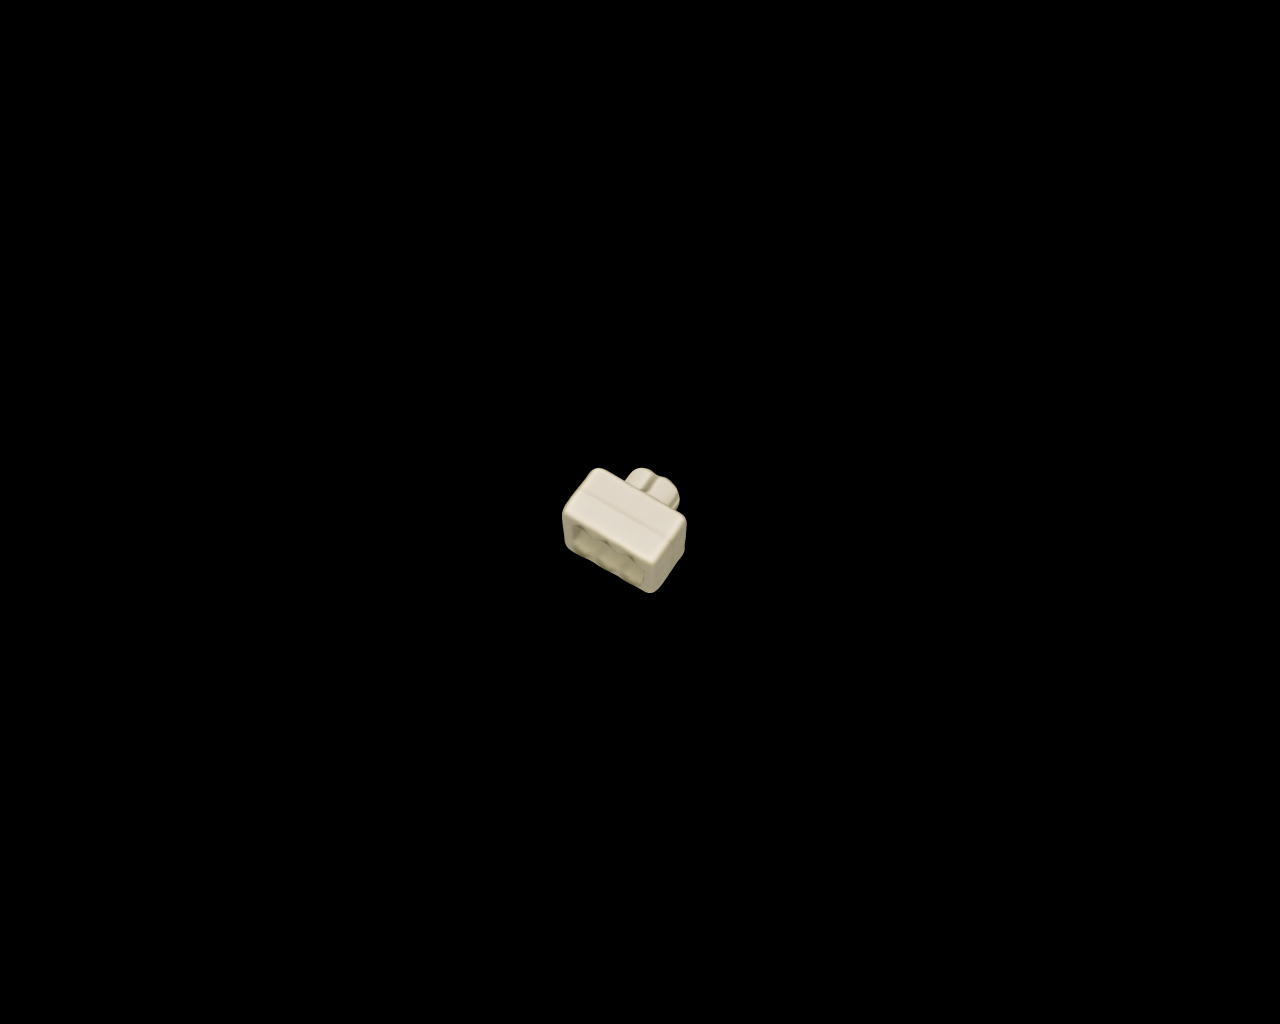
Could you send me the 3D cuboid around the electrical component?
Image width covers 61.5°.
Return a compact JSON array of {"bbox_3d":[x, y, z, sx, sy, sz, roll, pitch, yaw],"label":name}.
[{"bbox_3d":[0.001,-0.003,0.650,0.066,0.077,0.047,30,-23,14],"label":"electrical component"}]
